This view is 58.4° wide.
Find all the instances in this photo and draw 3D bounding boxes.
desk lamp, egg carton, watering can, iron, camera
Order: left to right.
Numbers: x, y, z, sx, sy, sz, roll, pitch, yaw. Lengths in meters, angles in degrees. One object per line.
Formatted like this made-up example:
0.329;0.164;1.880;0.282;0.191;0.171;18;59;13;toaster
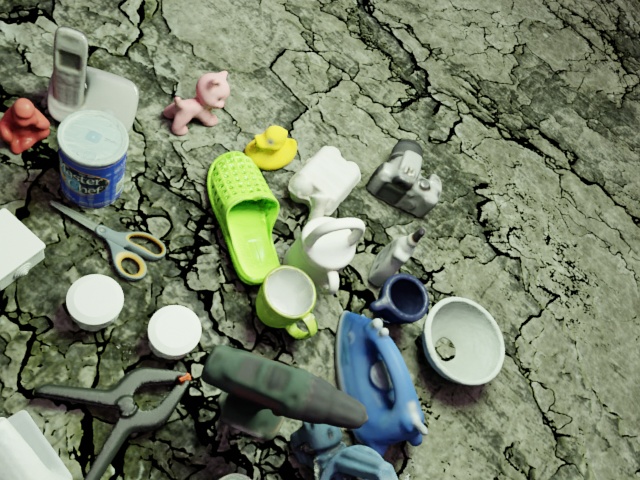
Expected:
-0.353;0.296;0.676;0.118;0.213;0.203;-35;81;-32;desk lamp
0.007;0.004;0.990;0.101;0.193;0.173;-24;75;-30;watering can
0.009;-0.116;1.127;0.107;0.069;0.150;39;56;0;egg carton
0.102;0.219;0.951;0.119;0.141;0.258;-9;68;-26;iron
0.190;-0.143;1.198;0.143;0.100;0.137;26;57;-8;camera

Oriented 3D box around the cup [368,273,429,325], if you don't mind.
0.127;0.121;1.039;0.118;0.094;0.091;-13;70;-28;cup

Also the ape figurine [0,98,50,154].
-0.489;-0.197;0.945;0.078;0.092;0.076;-1;65;-23;ape figurine

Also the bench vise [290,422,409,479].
0.033;0.327;0.819;0.207;0.219;0.122;47;57;5;bench vise

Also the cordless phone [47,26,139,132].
-0.382;-0.269;0.971;0.148;0.185;0.094;10;61;-18;cordless phone

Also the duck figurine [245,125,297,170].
-0.088;-0.188;1.113;0.105;0.086;0.077;-10;69;-27;duck figurine

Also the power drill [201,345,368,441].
-0.067;0.231;0.833;0.230;0.208;0.076;25;57;-9;power drill

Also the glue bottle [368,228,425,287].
0.146;0.023;1.051;0.037;0.173;0.078;31;57;-5;glue bottle

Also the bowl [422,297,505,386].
0.253;0.195;1.066;0.168;0.074;0.167;10;61;-18;bowl

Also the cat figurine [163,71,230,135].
-0.223;-0.268;1.078;0.128;0.117;0.067;-28;77;-31;cat figurine
